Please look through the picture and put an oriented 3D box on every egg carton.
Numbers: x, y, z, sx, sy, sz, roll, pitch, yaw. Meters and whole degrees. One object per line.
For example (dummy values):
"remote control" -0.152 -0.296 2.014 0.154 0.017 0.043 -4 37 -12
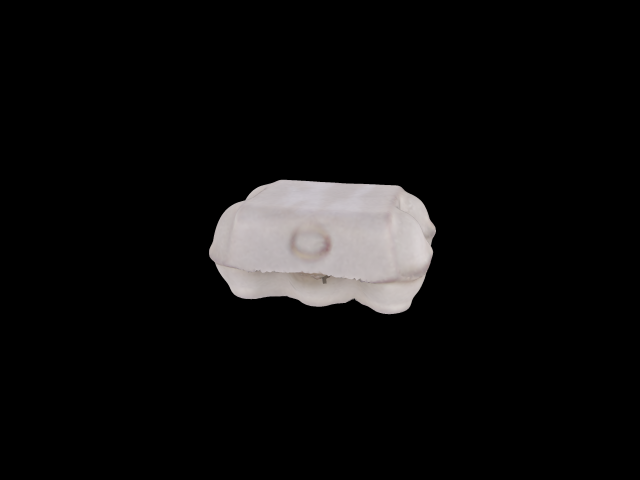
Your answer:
"egg carton" 0.004 0.001 0.400 0.150 0.069 0.107 4 19 12
